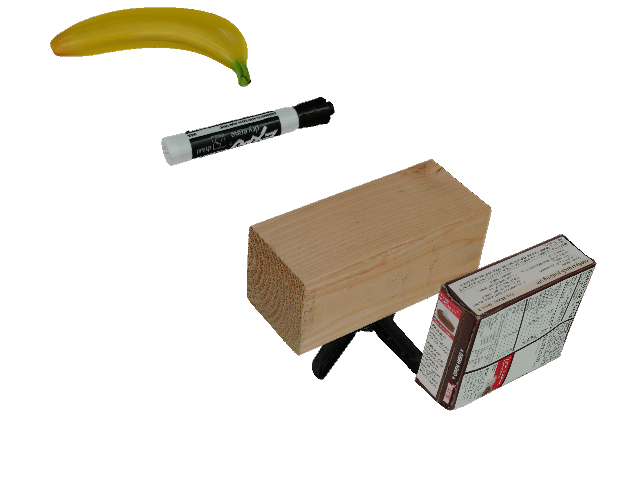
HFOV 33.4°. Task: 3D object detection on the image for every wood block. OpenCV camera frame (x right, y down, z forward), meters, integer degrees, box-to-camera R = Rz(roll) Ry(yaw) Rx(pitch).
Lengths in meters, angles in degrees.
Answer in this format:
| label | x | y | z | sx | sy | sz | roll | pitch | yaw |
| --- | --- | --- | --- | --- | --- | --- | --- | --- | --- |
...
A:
| label | x | y | z | sx | sy | sz | roll | pitch | yaw |
| --- | --- | --- | --- | --- | --- | --- | --- | --- | --- |
| wood block | 0.043 | 0.012 | 0.977 | 0.205 | 0.090 | 0.091 | -21 | 47 | -28 |

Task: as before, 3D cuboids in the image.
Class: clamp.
| label | x | y | z | sx | sy | sz | roll | pitch | yaw |
| --- | --- | --- | --- | --- | --- | --- | --- | --- | --- |
| clamp | 0.059 | 0.088 | 1.188 | 0.120 | 0.171 | 0.039 | 7 | -43 | 3 |

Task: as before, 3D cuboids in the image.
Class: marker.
| label | x | y | z | sx | sy | sz | roll | pitch | yaw |
| --- | --- | --- | --- | --- | --- | --- | --- | --- | --- |
| marker | -0.047 | -0.075 | 0.717 | 0.121 | 0.020 | 0.020 | -17 | 6 | -19 |

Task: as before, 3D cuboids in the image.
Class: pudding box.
| label | x | y | z | sx | sy | sz | roll | pitch | yaw |
| --- | --- | --- | --- | --- | --- | --- | --- | --- | --- |
| pudding box | 0.122 | 0.054 | 0.705 | 0.113 | 0.090 | 0.039 | -21 | 47 | -33 |

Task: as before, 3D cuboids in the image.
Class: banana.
| label | x | y | z | sx | sy | sz | roll | pitch | yaw |
| --- | --- | --- | --- | --- | --- | --- | --- | --- | --- |
| banana | -0.146 | -0.184 | 0.965 | 0.198 | 0.037 | 0.069 | 10 | 46 | 16 |
